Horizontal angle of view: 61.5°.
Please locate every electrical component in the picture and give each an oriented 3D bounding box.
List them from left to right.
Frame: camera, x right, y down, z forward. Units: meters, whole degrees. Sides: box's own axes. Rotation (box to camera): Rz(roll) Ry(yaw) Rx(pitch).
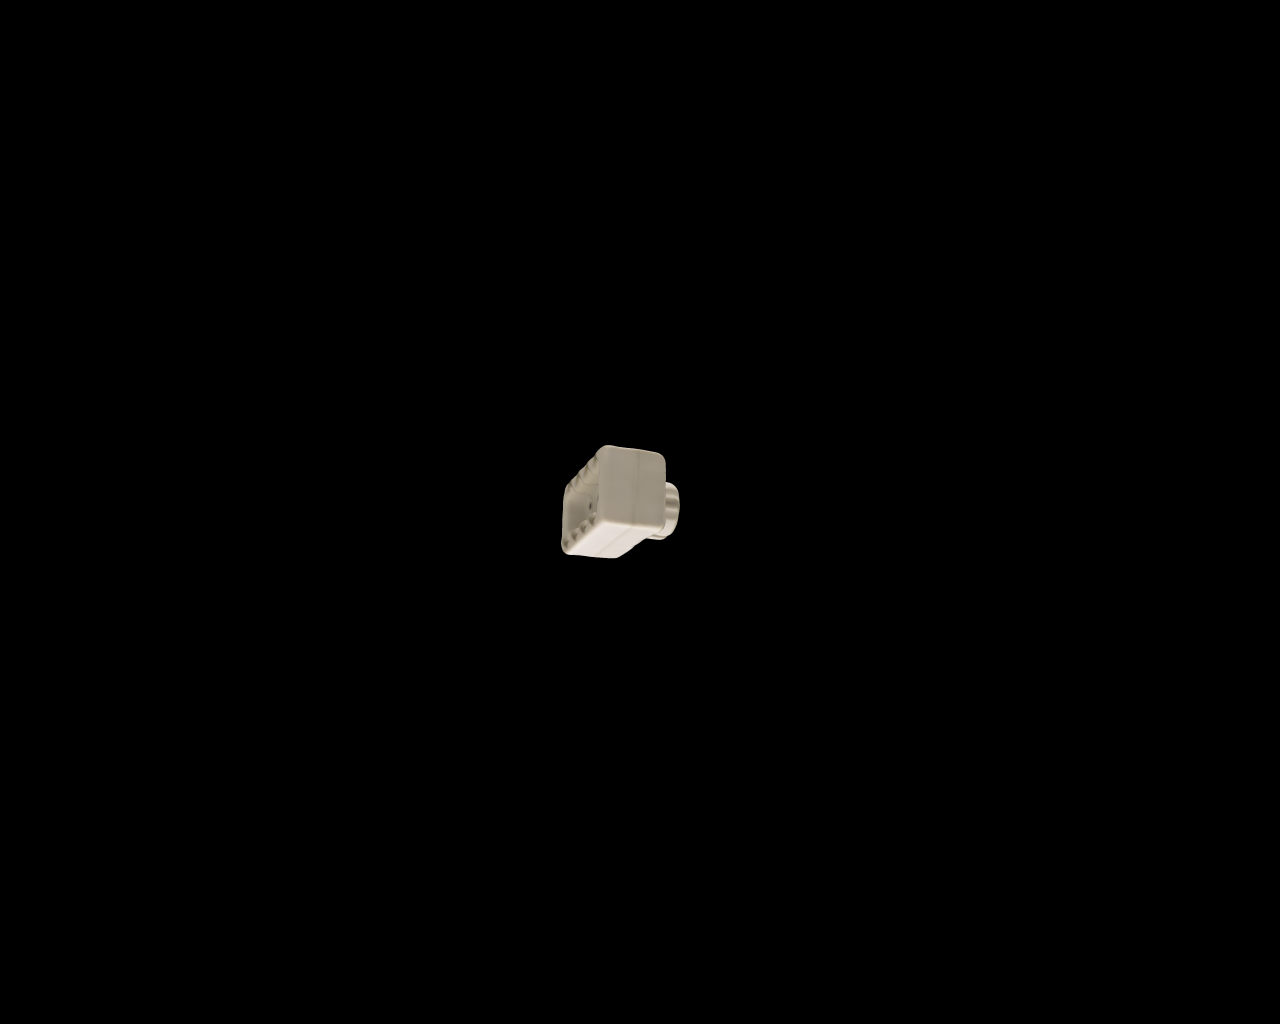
[{"bbox_3d":[0.001,-0.003,0.650,0.076,0.047,0.083,6,-17,-19],"label":"electrical component"}]
